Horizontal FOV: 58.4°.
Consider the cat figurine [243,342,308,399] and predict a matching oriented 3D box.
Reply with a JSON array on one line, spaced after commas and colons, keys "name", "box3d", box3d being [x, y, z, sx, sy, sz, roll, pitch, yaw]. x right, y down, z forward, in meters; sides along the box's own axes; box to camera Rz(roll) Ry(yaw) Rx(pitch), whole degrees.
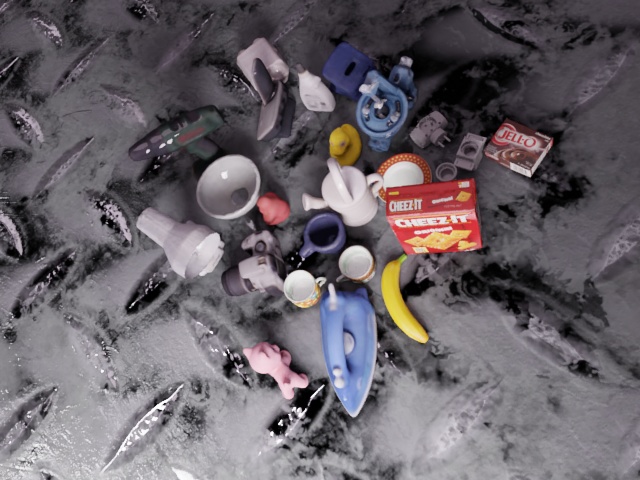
[{"name": "cat figurine", "box3d": [-0.096, 0.261, 1.182, 0.067, 0.118, 0.127, -44, 63, 0]}]

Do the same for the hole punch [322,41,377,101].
[{"name": "hole punch", "box3d": [0.073, -0.410, 1.387, 0.100, 0.091, 0.109, 29, 82, 26]}]

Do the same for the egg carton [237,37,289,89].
[{"name": "egg carton", "box3d": [-0.148, -0.454, 1.490, 0.107, 0.069, 0.150, -37, 63, 3]}]

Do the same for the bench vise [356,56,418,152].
[{"name": "bench vise", "box3d": [0.136, -0.328, 1.262, 0.121, 0.220, 0.207, 2, 71, 20]}]

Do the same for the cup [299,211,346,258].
[{"name": "cup", "box3d": [0.011, 0.004, 1.252, 0.118, 0.095, 0.091, -45, 63, -1]}]

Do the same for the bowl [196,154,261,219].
[{"name": "bowl", "box3d": [-0.208, -0.118, 1.384, 0.167, 0.075, 0.167, -6, 69, 17]}]

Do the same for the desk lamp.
[{"name": "desk lamp", "box3d": [-0.305, 0.009, 1.292, 0.202, 0.214, 0.118, 30, 83, 26]}]

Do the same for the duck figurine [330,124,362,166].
[{"name": "duck figurine", "box3d": [0.052, -0.229, 1.330, 0.077, 0.086, 0.104, 5, 72, 21]}]

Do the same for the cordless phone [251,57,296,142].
[{"name": "cordless phone", "box3d": [-0.134, -0.335, 1.377, 0.094, 0.185, 0.147, -3, 70, 18]}]

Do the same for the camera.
[{"name": "camera", "box3d": [-0.156, 0.062, 1.285, 0.136, 0.101, 0.143, -19, 66, 12]}]

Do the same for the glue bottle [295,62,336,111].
[{"name": "glue bottle", "box3d": [-0.021, -0.365, 1.356, 0.078, 0.173, 0.037, 11, 74, 22]}]

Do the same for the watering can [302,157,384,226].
[{"name": "watering can", "box3d": [0.048, -0.103, 1.224, 0.173, 0.194, 0.100, -41, 63, 1]}]

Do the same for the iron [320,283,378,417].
[{"name": "iron", "box3d": [0.046, 0.213, 1.137, 0.118, 0.142, 0.258, -9, 68, 16]}]

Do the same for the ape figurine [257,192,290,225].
[{"name": "ape figurine", "box3d": [-0.116, -0.078, 1.328, 0.076, 0.092, 0.078, 11, 74, 22]}]

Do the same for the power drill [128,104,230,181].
[{"name": "power drill", "box3d": [-0.315, -0.222, 1.384, 0.229, 0.209, 0.075, -34, 63, 4]}]
